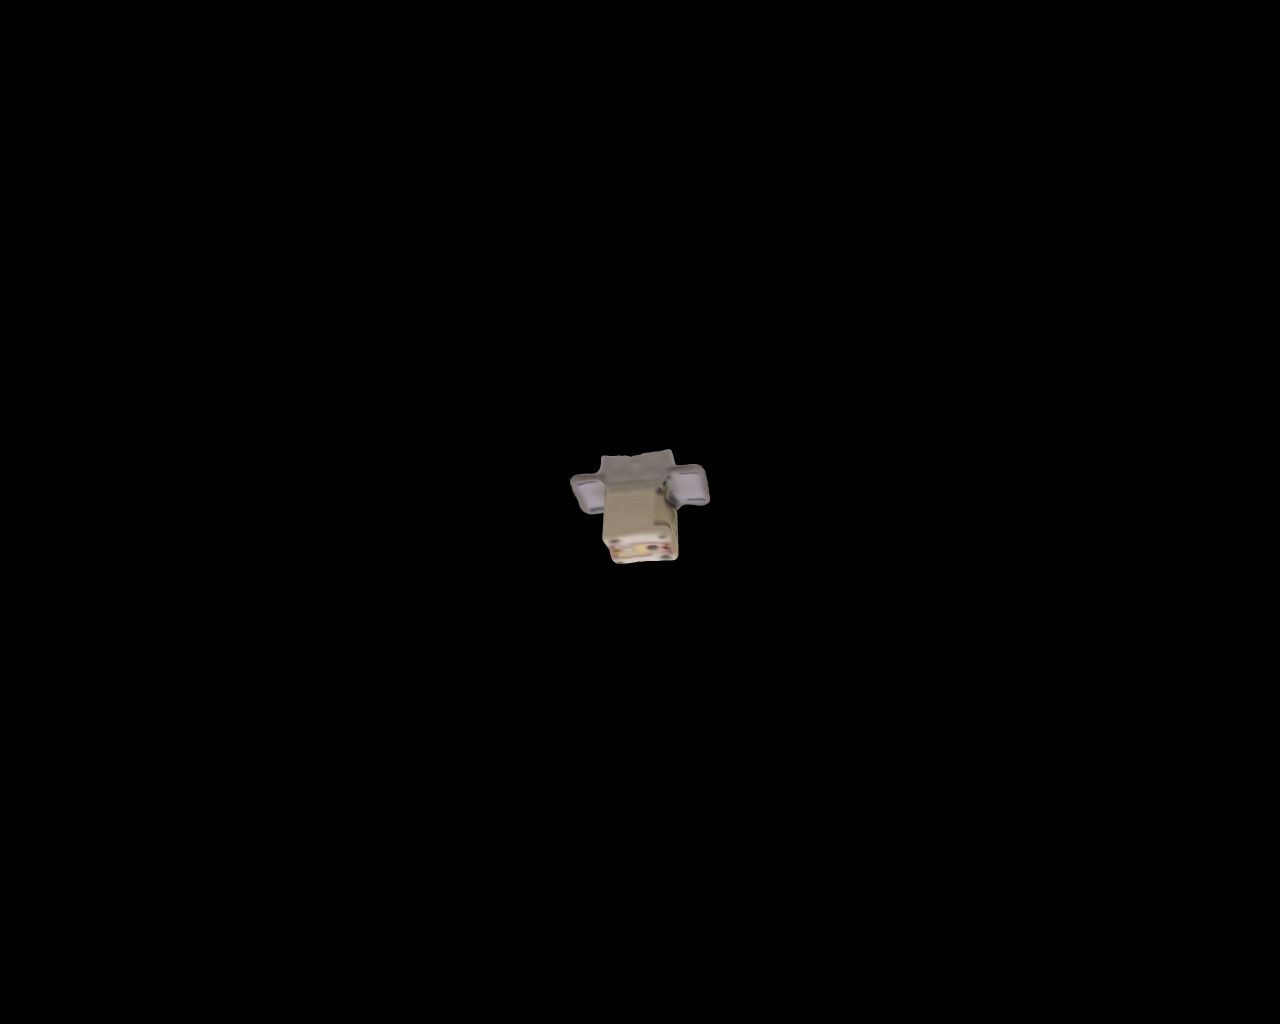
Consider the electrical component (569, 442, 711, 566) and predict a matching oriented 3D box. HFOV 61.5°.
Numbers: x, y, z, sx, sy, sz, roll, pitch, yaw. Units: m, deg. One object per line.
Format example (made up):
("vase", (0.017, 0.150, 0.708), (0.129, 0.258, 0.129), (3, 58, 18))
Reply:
("electrical component", (0.001, -0.003, 0.650), (0.081, 0.064, 0.042), (-6, -32, 9))
